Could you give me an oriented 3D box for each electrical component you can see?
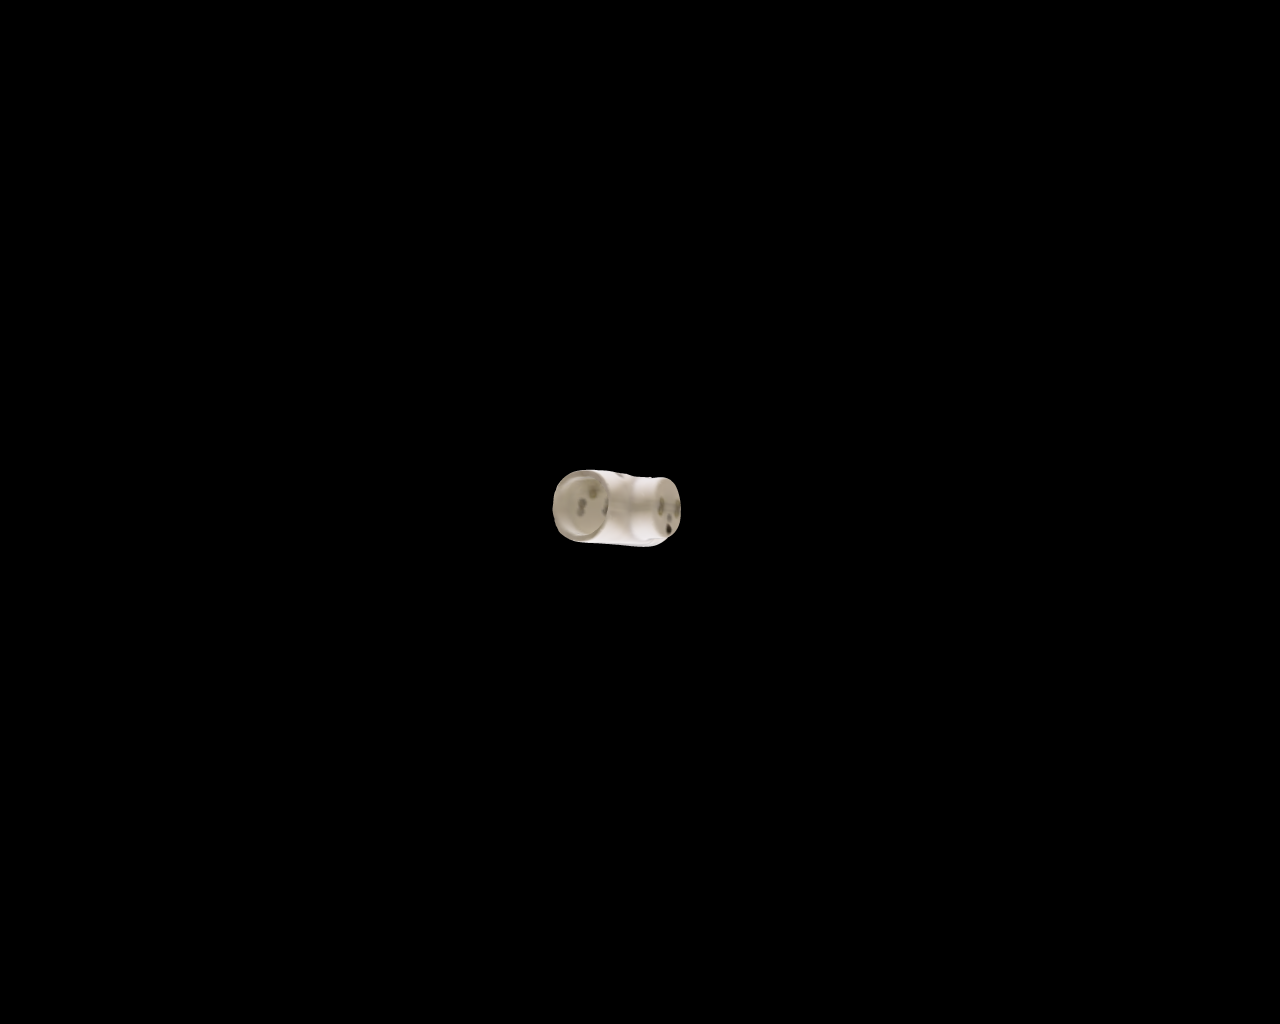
[{"bbox_3d":[0.001,-0.003,0.650,0.079,0.044,0.077,-3,-5,32],"label":"electrical component"}]
